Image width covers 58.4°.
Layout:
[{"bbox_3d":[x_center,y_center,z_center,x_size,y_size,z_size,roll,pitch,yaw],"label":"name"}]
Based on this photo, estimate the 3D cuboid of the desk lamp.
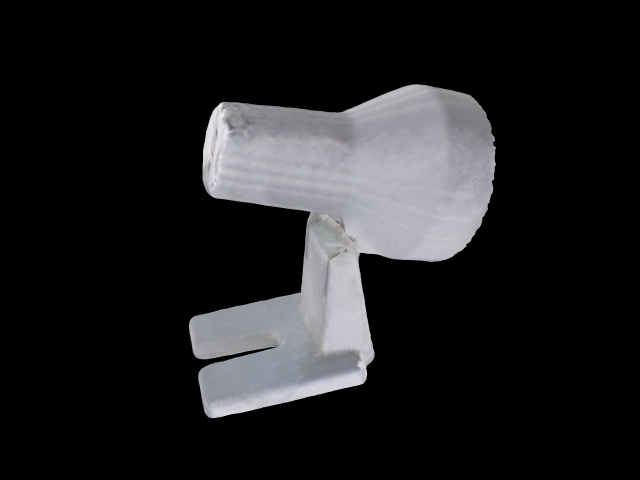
[{"bbox_3d":[0.004,0.001,0.400,0.203,0.214,0.117,-11,35,-15],"label":"desk lamp"}]
